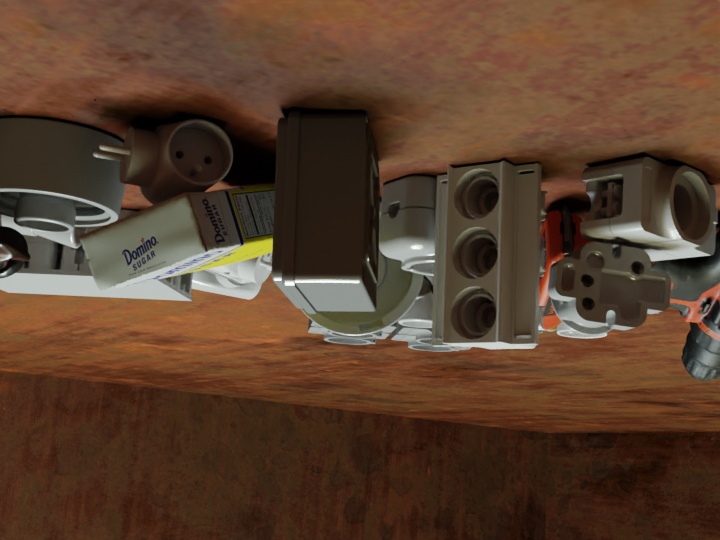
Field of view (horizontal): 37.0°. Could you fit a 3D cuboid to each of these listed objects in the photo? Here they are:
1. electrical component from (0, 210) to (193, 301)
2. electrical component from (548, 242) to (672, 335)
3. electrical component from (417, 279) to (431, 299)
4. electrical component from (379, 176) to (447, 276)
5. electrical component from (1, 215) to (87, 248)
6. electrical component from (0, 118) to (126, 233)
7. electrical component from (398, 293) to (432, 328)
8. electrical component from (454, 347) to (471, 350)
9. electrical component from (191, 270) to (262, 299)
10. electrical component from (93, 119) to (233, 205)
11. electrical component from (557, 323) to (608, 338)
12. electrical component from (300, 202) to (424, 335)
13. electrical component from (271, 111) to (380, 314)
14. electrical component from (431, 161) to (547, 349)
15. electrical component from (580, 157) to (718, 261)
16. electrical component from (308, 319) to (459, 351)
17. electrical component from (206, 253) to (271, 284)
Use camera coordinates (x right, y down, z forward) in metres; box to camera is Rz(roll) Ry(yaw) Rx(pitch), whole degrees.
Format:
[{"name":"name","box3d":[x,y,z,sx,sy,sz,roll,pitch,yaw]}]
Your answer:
[{"name":"electrical component","box3d":[-0.256,-0.014,0.986,0.186,0.060,0.105,2,168,9]},{"name":"electrical component","box3d":[0.163,0.014,0.732,0.078,0.058,0.057,8,170,-6]},{"name":"electrical component","box3d":[0.042,0.011,1.049,0.043,0.043,0.081,7,168,-16]},{"name":"electrical component","box3d":[0.063,-0.029,0.803,0.095,0.059,0.054,12,166,-33]},{"name":"electrical component","box3d":[-0.264,-0.044,0.895,0.065,0.044,0.044,9,169,1]},{"name":"electrical component","box3d":[-0.216,-0.059,0.748,0.108,0.060,0.108,4,169,1]},{"name":"electrical component","box3d":[0.063,0.028,1.097,0.045,0.055,0.045,4,168,1]},{"name":"electrical component","box3d":[0.118,0.040,1.079,0.051,0.080,0.080,1,170,-14]},{"name":"electrical component","box3d":[-0.129,0.000,1.055,0.077,0.043,0.079,13,165,-35]},{"name":"electrical component","box3d":[-0.132,-0.071,0.701,0.079,0.044,0.077,9,168,-24]},{"name":"electrical component","box3d":[0.201,0.015,0.929,0.044,0.077,0.079,7,168,-13]},{"name":"electrical component","box3d":[0.000,0.000,0.862,0.108,0.108,0.060,3,174,8]},{"name":"electrical component","box3d":[-0.019,-0.033,0.689,0.056,0.108,0.108,0,168,6]},{"name":"electrical component","box3d":[0.093,-0.007,0.745,0.079,0.121,0.063,-4,169,35]},{"name":"electrical component","box3d":[0.199,-0.040,0.724,0.089,0.050,0.056,14,166,-40]},{"name":"electrical component","box3d":[0.039,0.050,1.202,0.186,0.060,0.105,5,169,-5]},{"name":"electrical component","box3d":[-0.103,-0.011,0.964,0.079,0.044,0.077,19,174,20]}]
